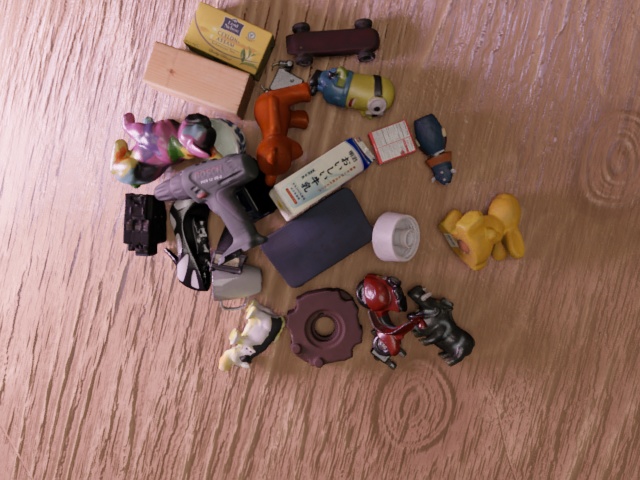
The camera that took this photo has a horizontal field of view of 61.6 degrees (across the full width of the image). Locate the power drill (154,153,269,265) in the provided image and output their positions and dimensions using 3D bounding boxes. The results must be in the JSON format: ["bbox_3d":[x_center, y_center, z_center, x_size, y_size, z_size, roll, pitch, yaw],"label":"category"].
[{"bbox_3d":[-0.206,-0.058,1.075,0.232,0.086,0.207,-24,86,20],"label":"power drill"}]

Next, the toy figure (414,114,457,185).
[{"bbox_3d":[0.252,-0.194,1.163,0.058,0.064,0.154,-27,99,-36],"label":"toy figure"}]

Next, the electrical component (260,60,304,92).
[{"bbox_3d":[-0.080,-0.337,1.166,0.078,0.045,0.102,33,93,1],"label":"electrical component"}]

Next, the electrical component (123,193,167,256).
[{"bbox_3d":[-0.371,-0.033,1.147,0.058,0.115,0.134,3,95,4],"label":"electrical component"}]

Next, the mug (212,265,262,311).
[{"bbox_3d":[-0.179,0.101,1.171,0.107,0.081,0.109,-3,100,-6],"label":"mug"}]

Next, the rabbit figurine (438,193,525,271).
[{"bbox_3d":[0.369,-0.025,1.144,0.173,0.122,0.162,-40,95,-16],"label":"rabbit figurine"}]

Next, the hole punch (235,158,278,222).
[{"bbox_3d":[-0.153,-0.092,1.152,0.092,0.116,0.142,-33,88,32],"label":"hole punch"}]

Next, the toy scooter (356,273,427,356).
[{"bbox_3d":[0.156,0.150,1.137,0.135,0.075,0.184,-22,80,41],"label":"toy scooter"}]

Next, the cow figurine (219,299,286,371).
[{"bbox_3d":[-0.151,0.224,1.181,0.098,0.068,0.167,30,94,-14],"label":"cow figurine"}]

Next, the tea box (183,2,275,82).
[{"bbox_3d":[-0.192,-0.423,1.153,0.170,0.068,0.098,23,93,1],"label":"tea box"}]

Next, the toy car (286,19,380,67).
[{"bbox_3d":[0.028,-0.423,1.158,0.202,0.053,0.089,-7,88,-3],"label":"toy car"}]

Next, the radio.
[{"bbox_3d":[-0.002,-0.004,1.167,0.230,0.073,0.131,-33,93,3],"label":"radio"}]

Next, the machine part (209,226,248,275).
[{"bbox_3d":[-0.191,0.009,1.155,0.084,0.039,0.139,4,60,0],"label":"machine part"}]

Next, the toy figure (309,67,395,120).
[{"bbox_3d":[0.071,-0.322,1.149,0.180,0.082,0.089,18,94,2],"label":"toy figure"}]

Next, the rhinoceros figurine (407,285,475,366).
[{"bbox_3d":[0.257,0.184,1.170,0.112,0.073,0.190,-43,92,3],"label":"rhinoceros figurine"}]

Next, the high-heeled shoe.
[{"bbox_3d":[-0.252,-0.013,1.152,0.145,0.086,0.248,37,111,19],"label":"high-heeled shoe"}]

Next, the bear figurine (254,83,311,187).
[{"bbox_3d":[-0.070,-0.213,1.089,0.132,0.120,0.196,-8,57,-10],"label":"bear figurine"}]

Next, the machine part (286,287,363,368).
[{"bbox_3d":[0.010,0.190,1.182,0.179,0.056,0.179,0,91,0],"label":"machine part"}]

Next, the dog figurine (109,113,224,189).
[{"bbox_3d":[-0.310,-0.179,1.117,0.219,0.108,0.191,20,95,16],"label":"dog figurine"}]

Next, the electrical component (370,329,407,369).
[{"bbox_3d":[0.144,0.242,1.199,0.094,0.021,0.063,39,93,-1],"label":"electrical component"}]
